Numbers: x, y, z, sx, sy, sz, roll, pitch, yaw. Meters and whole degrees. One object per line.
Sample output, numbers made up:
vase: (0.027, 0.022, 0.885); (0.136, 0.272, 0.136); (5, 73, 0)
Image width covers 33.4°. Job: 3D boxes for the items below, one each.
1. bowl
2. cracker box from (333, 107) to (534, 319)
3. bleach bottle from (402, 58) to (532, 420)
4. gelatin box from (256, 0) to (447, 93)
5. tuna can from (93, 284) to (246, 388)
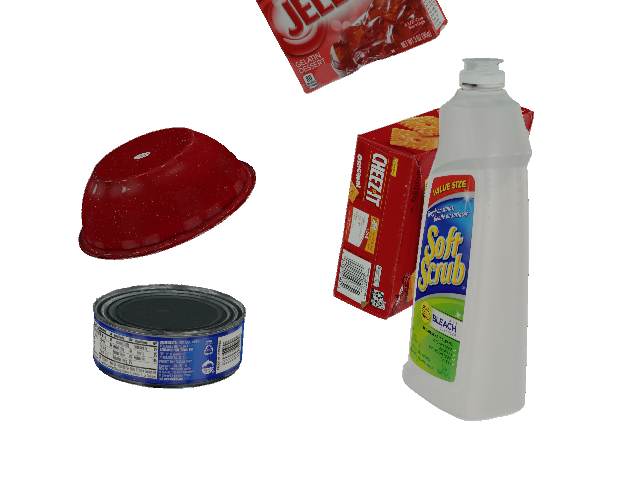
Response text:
bowl: (-0.139, -0.050, 0.898); (0.162, 0.055, 0.162); (-16, 28, 9)
cracker box: (0.111, -0.037, 1.011); (0.072, 0.164, 0.213); (26, 31, 32)
bleach bottle: (0.107, -0.004, 0.767); (0.068, 0.251, 0.103); (-7, 16, -24)
gelatin box: (0.014, -0.131, 0.584); (0.089, 0.073, 0.030); (-19, 21, 29)
tuna can: (-0.086, 0.053, 0.605); (0.086, 0.034, 0.086); (4, 14, -1)
